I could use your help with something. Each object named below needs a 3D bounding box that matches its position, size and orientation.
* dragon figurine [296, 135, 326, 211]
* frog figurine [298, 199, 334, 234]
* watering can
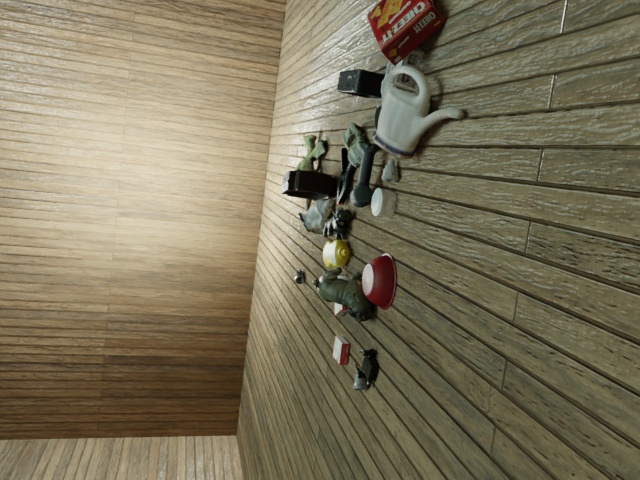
[{"bbox_3d":[-0.037,-0.331,2.271,0.420,0.122,0.238,-105,34,-50],"label":"dragon figurine"},{"bbox_3d":[0.006,-0.104,2.074,0.158,0.121,0.140,-39,24,17],"label":"frog figurine"},{"bbox_3d":[0.229,-0.302,1.294,0.355,0.104,0.219,-119,36,-50],"label":"watering can"}]
